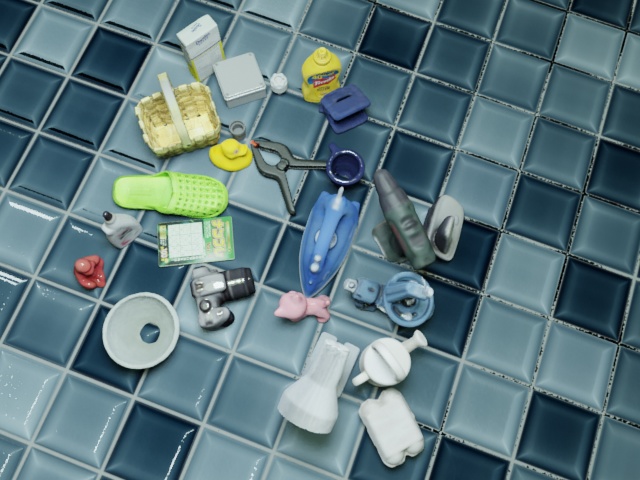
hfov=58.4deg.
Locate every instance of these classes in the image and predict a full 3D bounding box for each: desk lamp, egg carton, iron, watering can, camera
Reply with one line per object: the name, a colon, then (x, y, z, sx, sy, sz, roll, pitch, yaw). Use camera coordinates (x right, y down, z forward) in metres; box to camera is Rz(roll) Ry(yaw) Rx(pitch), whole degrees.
desk lamp: (0.004, 0.290, 1.193, 0.118, 0.213, 0.203, 24, 76, 5)
egg carton: (0.156, 0.405, 1.241, 0.107, 0.069, 0.150, -27, 77, -8)
iron: (0.012, 0.005, 1.306, 0.118, 0.141, 0.258, 17, 75, 3)
watering can: (0.146, 0.253, 1.216, 0.101, 0.194, 0.173, 34, 77, 8)
camera: (-0.214, 0.120, 1.291, 0.137, 0.101, 0.143, -13, 76, -5)

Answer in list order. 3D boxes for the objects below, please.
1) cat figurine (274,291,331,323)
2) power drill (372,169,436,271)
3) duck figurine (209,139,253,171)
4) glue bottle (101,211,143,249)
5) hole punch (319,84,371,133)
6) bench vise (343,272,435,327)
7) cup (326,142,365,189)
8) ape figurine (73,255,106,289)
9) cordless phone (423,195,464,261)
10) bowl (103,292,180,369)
cat figurine: (-0.038, 0.147, 1.279, 0.128, 0.118, 0.067, -2, 75, -2)
power drill: (0.174, -0.029, 1.285, 0.075, 0.208, 0.229, -28, 77, -8)
duck figurine: (-0.219, -0.216, 1.388, 0.104, 0.086, 0.077, 4, 75, 0)
glue bottle: (-0.456, -0.033, 1.287, 0.037, 0.173, 0.078, 41, 78, 9)
hole punch: (0.060, -0.336, 1.425, 0.109, 0.091, 0.101, -27, 77, -8)
bench vise: (0.158, 0.128, 1.237, 0.207, 0.220, 0.121, -3, 75, -2)
cup: (0.052, -0.171, 1.378, 0.092, 0.095, 0.117, -29, 78, -9)
ape figurine: (-0.528, 0.067, 1.301, 0.076, 0.092, 0.078, 27, 76, 6)
cordless phone: (0.291, -0.040, 1.303, 0.094, 0.185, 0.148, 15, 75, 3)
bowl: (-0.390, 0.205, 1.277, 0.167, 0.075, 0.167, 0, 75, -1)
